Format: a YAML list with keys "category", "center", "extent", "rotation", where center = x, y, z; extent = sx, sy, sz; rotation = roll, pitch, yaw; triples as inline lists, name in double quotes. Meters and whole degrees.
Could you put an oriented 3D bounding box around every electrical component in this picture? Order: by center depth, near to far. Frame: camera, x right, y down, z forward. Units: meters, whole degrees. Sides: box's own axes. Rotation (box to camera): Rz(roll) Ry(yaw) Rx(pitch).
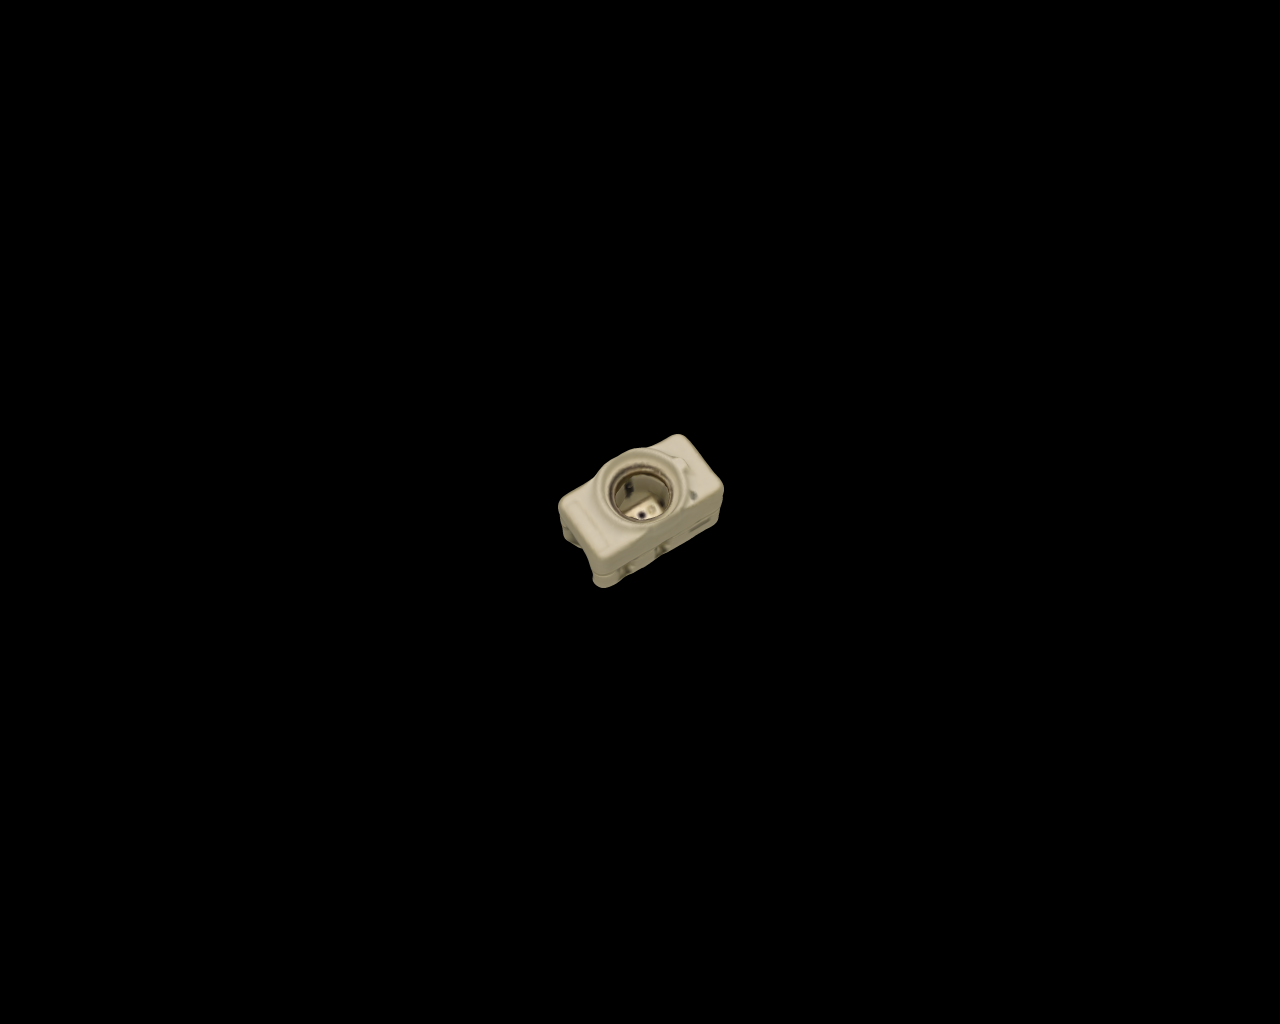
- category: "electrical component"
  center: [0.001, -0.003, 0.650]
  extent: [0.089, 0.050, 0.055]
  rotation: [-30, -23, -14]
